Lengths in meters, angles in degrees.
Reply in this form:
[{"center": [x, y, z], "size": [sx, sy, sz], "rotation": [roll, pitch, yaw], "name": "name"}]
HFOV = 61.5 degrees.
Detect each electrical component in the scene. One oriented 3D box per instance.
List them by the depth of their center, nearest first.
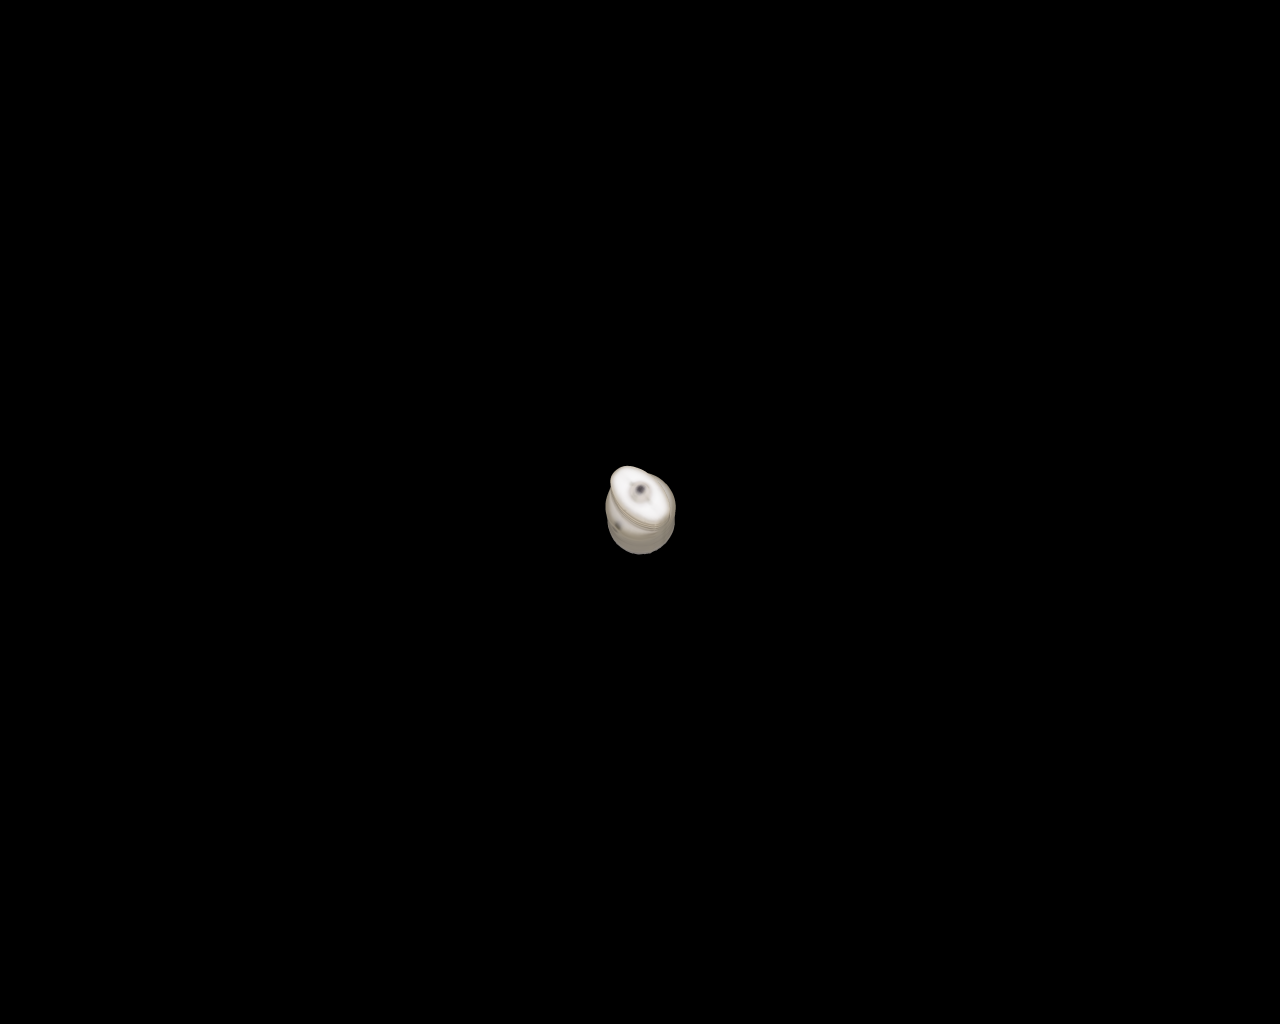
[{"center": [0.001, -0.003, 0.650], "size": [0.043, 0.043, 0.081], "rotation": [0, -16, 0], "name": "electrical component"}]
